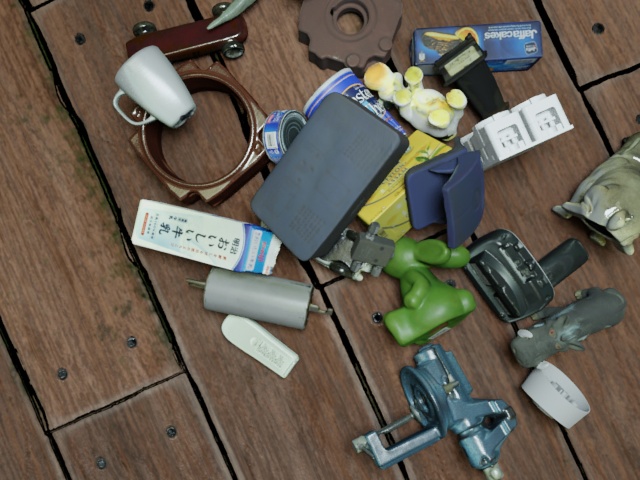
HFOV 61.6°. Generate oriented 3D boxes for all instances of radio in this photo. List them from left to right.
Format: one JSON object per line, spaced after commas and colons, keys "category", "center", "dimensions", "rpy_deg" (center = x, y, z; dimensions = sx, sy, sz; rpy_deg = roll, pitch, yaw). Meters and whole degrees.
{"category": "radio", "center": [0.010, -0.093, 0.790], "dimensions": [0.131, 0.073, 0.229], "rpy_deg": [41, 106, 11]}

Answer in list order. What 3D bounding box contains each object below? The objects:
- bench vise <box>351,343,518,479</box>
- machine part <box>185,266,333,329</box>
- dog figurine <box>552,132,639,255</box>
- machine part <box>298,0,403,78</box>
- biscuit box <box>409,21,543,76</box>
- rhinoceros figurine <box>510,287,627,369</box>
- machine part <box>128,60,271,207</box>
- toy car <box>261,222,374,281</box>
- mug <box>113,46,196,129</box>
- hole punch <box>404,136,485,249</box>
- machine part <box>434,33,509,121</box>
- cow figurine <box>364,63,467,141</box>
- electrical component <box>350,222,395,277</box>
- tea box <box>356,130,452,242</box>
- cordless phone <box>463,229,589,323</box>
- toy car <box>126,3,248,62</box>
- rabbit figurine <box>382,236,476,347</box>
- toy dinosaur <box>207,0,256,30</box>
{"category": "bench vise", "center": [0.168, 0.287, 0.827], "dimensions": [0.241, 0.129, 0.223], "rpy_deg": [-21, 80, -15]}
{"category": "machine part", "center": [-0.099, 0.093, 0.875], "dimensions": [0.243, 0.079, 0.079], "rpy_deg": [11, 90, 2]}
{"category": "dog figurine", "center": [0.469, -0.089, 0.808], "dimensions": [0.121, 0.172, 0.190], "rpy_deg": [36, 98, -8]}
{"category": "machine part", "center": [0.050, -0.360, 0.884], "dimensions": [0.179, 0.056, 0.179], "rpy_deg": [0, 88, 3]}
{"category": "biscuit box", "center": [0.251, -0.309, 0.871], "dimensions": [0.203, 0.059, 0.062], "rpy_deg": [-3, 89, 2]}
{"category": "rhinoceros figurine", "center": [0.384, 0.139, 0.834], "dimensions": [0.190, 0.112, 0.073], "rpy_deg": [-25, 91, -6]}
{"category": "machine part", "center": [-0.190, -0.171, 0.878], "dimensions": [0.201, 0.087, 0.201], "rpy_deg": [-41, 88, 3]}
{"category": "toy car", "center": [-0.002, -0.003, 0.875], "dimensions": [0.202, 0.056, 0.073], "rpy_deg": [27, 90, 10]}
{"category": "mug", "center": [-0.246, -0.213, 0.800], "dimensions": [0.109, 0.081, 0.107], "rpy_deg": [-45, 96, -5]}
{"category": "hole punch", "center": [0.197, -0.063, 0.778], "dimensions": [0.116, 0.092, 0.142], "rpy_deg": [-28, 123, -16]}
{"category": "machine part", "center": [0.245, -0.245, 0.842], "dimensions": [0.084, 0.039, 0.138], "rpy_deg": [-39, 109, 14]}
{"category": "cow figurine", "center": [0.149, -0.223, 0.866], "dimensions": [0.167, 0.098, 0.068], "rpy_deg": [35, 84, 18]}
{"category": "electrical component", "center": [0.082, 0.015, 0.810], "dimensions": [0.063, 0.021, 0.094], "rpy_deg": [13, 125, -12]}
{"category": "tea box", "center": [0.132, -0.082, 0.847], "dimensions": [0.169, 0.098, 0.068], "rpy_deg": [-45, 128, 1]}
{"category": "cordless phone", "center": [0.336, 0.031, 0.864], "dimensions": [0.184, 0.088, 0.146], "rpy_deg": [-35, 87, -9]}
{"category": "toy car", "center": [-0.220, -0.331, 0.898], "dimensions": [0.202, 0.053, 0.089], "rpy_deg": [-16, 84, -2]}
{"category": "rabbit figurine", "center": [0.151, 0.060, 0.835], "dimensions": [0.159, 0.121, 0.170], "rpy_deg": [-41, 64, 28]}
{"category": "toy dinosaur", "center": [-0.022, -0.490, 0.855], "dimensions": [0.405, 0.192, 0.131], "rpy_deg": [-25, 123, 16]}
